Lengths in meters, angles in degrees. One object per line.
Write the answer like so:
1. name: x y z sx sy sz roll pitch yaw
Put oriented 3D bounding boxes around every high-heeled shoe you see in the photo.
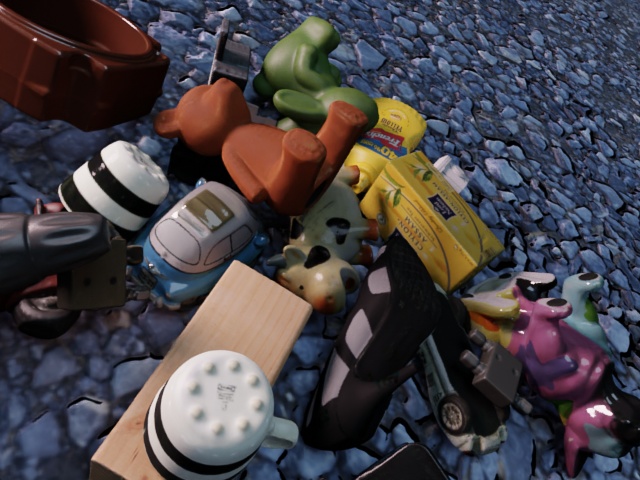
1. high-heeled shoe: 0.049 0.101 0.569 0.086 0.145 0.249 40 30 -15

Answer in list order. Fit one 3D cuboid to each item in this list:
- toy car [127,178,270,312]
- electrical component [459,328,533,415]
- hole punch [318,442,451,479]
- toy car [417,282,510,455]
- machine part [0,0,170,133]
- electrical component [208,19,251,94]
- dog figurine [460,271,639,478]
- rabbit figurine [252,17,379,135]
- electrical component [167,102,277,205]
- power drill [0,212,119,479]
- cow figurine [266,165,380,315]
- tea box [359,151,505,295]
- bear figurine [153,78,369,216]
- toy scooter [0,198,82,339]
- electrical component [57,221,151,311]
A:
1. toy car: -0.122 -0.008 0.555 0.109 0.103 0.162 43 48 10
2. electrical component: 0.191 0.141 0.574 0.094 0.021 0.063 41 44 1
3. hole punch: 0.071 0.252 0.477 0.116 0.092 0.142 -32 74 -6
4. toy car: 0.145 0.137 0.604 0.073 0.056 0.202 1 57 -32
5. machine part: -0.288 -0.215 0.596 0.201 0.087 0.201 33 28 0
6. electrical component: -0.119 -0.228 0.707 0.048 0.119 0.075 11 50 -18
7. dog figurine: 0.270 0.155 0.626 0.108 0.192 0.219 -23 102 -39
8. rabbit figurine: -0.001 -0.201 0.731 0.159 0.121 0.170 -34 64 -26
9. electrical component: -0.118 -0.123 0.671 0.115 0.058 0.134 17 51 -15
10. power drill: -0.261 0.083 0.372 0.232 0.086 0.207 -2 88 -12
11. cow figurine: -0.001 -0.002 0.612 0.127 0.085 0.195 -4 48 -7
12. tea box: 0.138 -0.018 0.686 0.068 0.098 0.170 -24 67 -37
13. bear figurine: -0.069 -0.118 0.564 0.196 0.132 0.120 41 47 9
14. toy scooter: -0.296 0.009 0.478 0.184 0.075 0.135 15 52 -19
15. electrical component: -0.202 0.022 0.473 0.102 0.045 0.078 -8 98 -54
